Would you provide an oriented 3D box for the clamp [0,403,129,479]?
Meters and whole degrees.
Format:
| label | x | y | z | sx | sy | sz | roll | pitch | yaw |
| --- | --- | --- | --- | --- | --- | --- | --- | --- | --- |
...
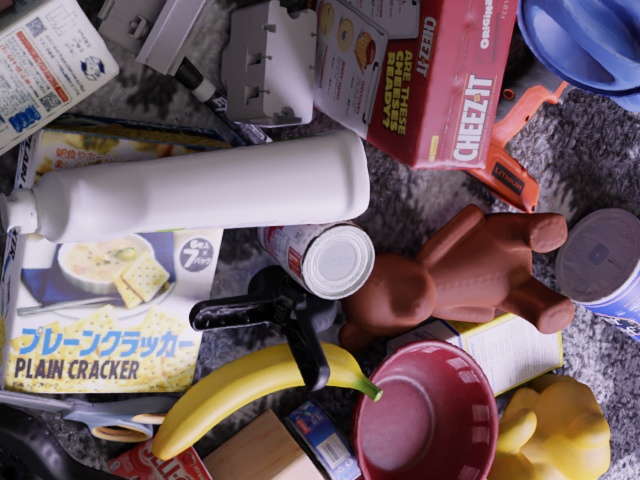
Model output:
| label | x | y | z | sx | sy | sz | roll | pitch | yaw |
| --- | --- | --- | --- | --- | --- | --- | --- | --- | --- |
| clamp | -0.231 | 0.203 | 0.883 | 0.210 | 0.036 | 0.165 | 36 | 129 | -7 |

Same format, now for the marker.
| label | x | y | z | sx | sy | sz | roll | pitch | yaw |
| --- | --- | --- | --- | --- | --- | --- | --- | --- | --- |
| marker | -0.079 | -0.107 | 0.870 | 0.020 | 0.020 | 0.121 | -48 | 123 | -1 |

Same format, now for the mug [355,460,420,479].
| label | x | y | z | sx | sy | sz | roll | pitch | yaw |
| --- | --- | --- | --- | --- | --- | --- | --- | --- | --- |
| mug | 0.066 | 0.246 | 1.035 | 0.081 | 0.117 | 0.093 | -37 | 119 | -3 |

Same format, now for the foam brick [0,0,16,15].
| label | x | y | z | sx | sy | sz | roll | pitch | yaw |
| --- | --- | --- | --- | --- | --- | --- | --- | --- | --- |
| foam brick | -0.260 | -0.168 | 0.737 | 0.078 | 0.053 | 0.051 | -36 | 122 | -10 |

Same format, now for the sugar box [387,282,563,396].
| label | x | y | z | sx | sy | sz | roll | pitch | yaw |
| --- | --- | --- | --- | --- | --- | --- | --- | --- | --- |
| sugar box | 0.156 | 0.114 | 1.064 | 0.176 | 0.048 | 0.093 | -19 | 118 | -14 |

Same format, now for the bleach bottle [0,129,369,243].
| label | x | y | z | sx | sy | sz | roll | pitch | yaw |
| --- | --- | --- | --- | --- | --- | --- | --- | --- | --- |
| bleach bottle | -0.097 | -0.033 | 0.763 | 0.250 | 0.103 | 0.068 | -8 | 89 | -26 |

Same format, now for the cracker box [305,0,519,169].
| label | x | y | z | sx | sy | sz | roll | pitch | yaw |
| --- | --- | --- | --- | --- | --- | --- | --- | --- | --- |
| cracker box | 0.059 | -0.160 | 0.800 | 0.072 | 0.214 | 0.164 | -1 | 111 | -26 |

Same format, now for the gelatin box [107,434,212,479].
| label | x | y | z | sx | sy | sz | roll | pitch | yaw |
| --- | --- | --- | --- | --- | --- | --- | --- | --- | --- |
| gelatin box | -0.135 | 0.214 | 0.936 | 0.073 | 0.089 | 0.030 | -31 | 144 | -10 |

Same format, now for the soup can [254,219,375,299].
| label | x | y | z | sx | sy | sz | roll | pitch | yaw |
| --- | --- | --- | --- | --- | --- | --- | --- | --- | --- |
| soup can | -0.006 | 0.001 | 0.903 | 0.068 | 0.102 | 0.068 | -10 | 115 | -23 |

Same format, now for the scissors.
| label | x | y | z | sx | sy | sz | roll | pitch | yaw |
| --- | --- | --- | --- | --- | --- | --- | --- | --- | --- |
| scissors | -0.178 | 0.133 | 0.860 | 0.096 | 0.016 | 0.201 | -18 | 154 | 13 |

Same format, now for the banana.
| label | x | y | z | sx | sy | sz | roll | pitch | yaw |
| --- | --- | --- | --- | --- | --- | --- | --- | --- | --- |
| banana | -0.050 | 0.125 | 0.891 | 0.197 | 0.070 | 0.037 | -15 | 141 | -10 |

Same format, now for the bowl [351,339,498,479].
| label | x | y | z | sx | sy | sz | roll | pitch | yaw |
| --- | --- | --- | --- | --- | --- | --- | --- | --- | --- |
| bowl | 0.084 | 0.170 | 0.966 | 0.161 | 0.055 | 0.162 | 2 | 85 | -32 |

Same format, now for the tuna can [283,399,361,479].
| label | x | y | z | sx | sy | sz | roll | pitch | yaw |
| --- | --- | --- | --- | --- | --- | --- | --- | --- | --- |
| tuna can | 0.005 | 0.191 | 0.997 | 0.033 | 0.086 | 0.086 | -36 | 122 | -11 |

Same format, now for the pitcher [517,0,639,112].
| label | x | y | z | sx | sy | sz | roll | pitch | yaw |
| --- | --- | --- | --- | --- | --- | --- | --- | --- | --- |
| pitcher | 0.286 | -0.236 | 0.901 | 0.242 | 0.145 | 0.149 | -50 | 166 | -23 |

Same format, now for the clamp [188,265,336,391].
| label | x | y | z | sx | sy | sz | roll | pitch | yaw |
| --- | --- | --- | --- | --- | --- | --- | --- | --- | --- |
| clamp | -0.040 | 0.057 | 0.892 | 0.120 | 0.171 | 0.039 | 29 | 111 | -5 |

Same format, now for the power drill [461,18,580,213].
| label | x | y | z | sx | sy | sz | roll | pitch | yaw |
| --- | --- | --- | --- | --- | --- | --- | --- | --- | --- |
| power drill | 0.212 | -0.122 | 0.986 | 0.184 | 0.057 | 0.187 | 30 | 93 | -28 |

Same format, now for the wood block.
| label | x | y | z | sx | sy | sz | roll | pitch | yaw |
| --- | --- | --- | --- | --- | --- | --- | --- | --- | --- |
| wood block | -0.092 | 0.265 | 0.979 | 0.206 | 0.090 | 0.090 | -36 | 121 | -8 |

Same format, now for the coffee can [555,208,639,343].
| label | x | y | z | sx | sy | sz | roll | pitch | yaw |
| --- | --- | --- | --- | --- | --- | --- | --- | --- | --- |
| coffee can | 0.321 | 0.043 | 1.080 | 0.140 | 0.103 | 0.103 | 30 | 96 | -33 |
